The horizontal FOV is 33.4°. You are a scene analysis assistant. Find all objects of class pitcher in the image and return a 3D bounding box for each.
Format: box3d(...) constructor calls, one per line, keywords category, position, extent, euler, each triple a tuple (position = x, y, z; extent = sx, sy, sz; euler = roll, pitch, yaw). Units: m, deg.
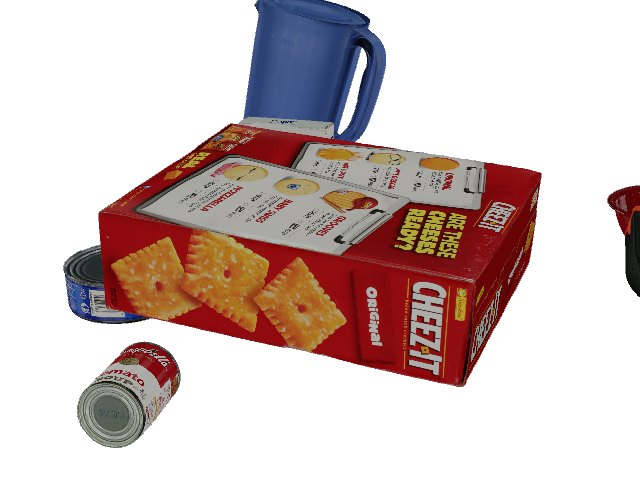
box3d(category="pitcher", position=(-0.021, -0.165, 1.285), extent=(0.144, 0.243, 0.149), euler=(7, 23, -15))

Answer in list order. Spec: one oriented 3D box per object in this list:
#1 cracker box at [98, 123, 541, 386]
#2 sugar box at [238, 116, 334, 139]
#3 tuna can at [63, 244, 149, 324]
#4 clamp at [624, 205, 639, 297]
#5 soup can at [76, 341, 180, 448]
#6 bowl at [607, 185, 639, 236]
box3d(category="cracker box", position=(0.005, 0.000, 0.626), extent=(0.214, 0.072, 0.164), euler=(11, 27, 20))
box3d(category="sugar box", position=(-0.038, -0.034, 1.081), extent=(0.093, 0.176, 0.048), euler=(5, 16, 12))
box3d(category="tuna can", position=(-0.149, 0.031, 0.806), extent=(0.086, 0.034, 0.086), euler=(-2, 21, 0))
box3d(category="clamp", position=(0.267, 0.039, 0.703), extent=(0.120, 0.039, 0.171), euler=(-2, 45, -19))
box3d(category="soup can", position=(-0.182, 0.146, 1.019), extent=(0.068, 0.068, 0.102), euler=(0, 16, 12))
box3d(category="bowl", position=(0.359, -0.010, 1.034), extent=(0.162, 0.055, 0.162), euler=(0, 18, 0))
